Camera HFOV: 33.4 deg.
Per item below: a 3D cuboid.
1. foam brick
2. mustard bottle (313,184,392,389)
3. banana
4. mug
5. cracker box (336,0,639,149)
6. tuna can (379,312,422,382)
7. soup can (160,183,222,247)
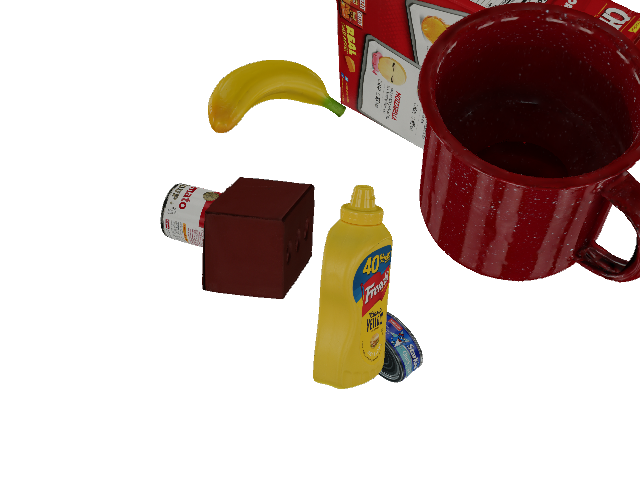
[{"bbox_3d":[-0.038,-0.003,0.669,0.051,0.053,0.078,7,22,11],"label":"foam brick"},{"bbox_3d":[0.034,0.041,1.037,0.058,0.192,0.096,13,17,30],"label":"mustard bottle"},{"bbox_3d":[-0.049,-0.139,0.995,0.070,0.037,0.197,42,32,21],"label":"banana"},{"bbox_3d":[0.092,-0.029,0.436,0.093,0.117,0.081,-37,-26,-21],"label":"mug"},{"bbox_3d":[0.113,-0.125,0.761,0.214,0.072,0.164,31,-28,23],"label":"cracker box"},{"bbox_3d":[0.079,0.127,1.273,0.033,0.086,0.086,-37,17,-25],"label":"tuna can"},{"bbox_3d":[-0.127,-0.024,1.251,0.102,0.068,0.068,14,4,18],"label":"soup can"}]
